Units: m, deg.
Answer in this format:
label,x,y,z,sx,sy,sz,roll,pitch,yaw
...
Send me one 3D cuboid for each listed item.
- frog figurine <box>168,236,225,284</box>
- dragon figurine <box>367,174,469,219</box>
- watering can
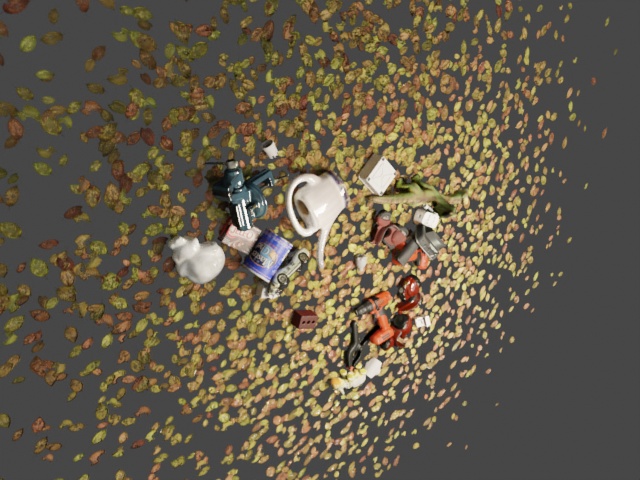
label,x,y,z,sx,sy,sz,roll,pitch,yaw
frog figurine,-0.353,0.046,1.474,0.137,0.125,0.156,-29,138,-3
dragon figurine,0.397,-0.144,1.913,0.414,0.246,0.120,-18,124,-34
watering can,0.005,-0.086,1.709,0.227,0.105,0.341,-39,126,-21
